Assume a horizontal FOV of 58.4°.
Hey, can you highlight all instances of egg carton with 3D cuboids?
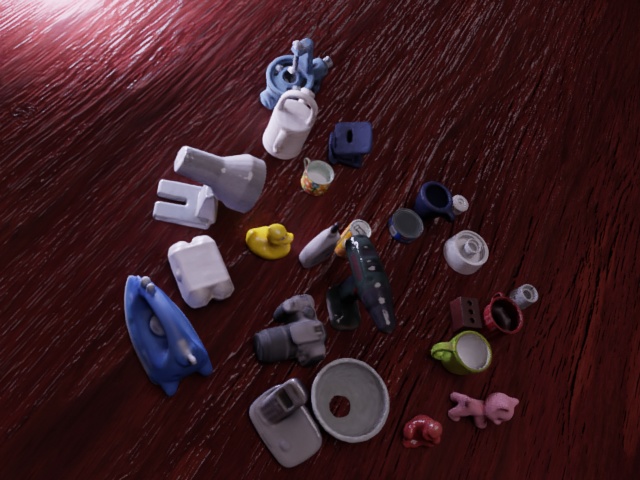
[{"bbox_3d":[-0.248,0.065,1.187,0.107,0.069,0.150,-18,71,-28],"label":"egg carton"}]

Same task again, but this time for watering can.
[{"bbox_3d":[-0.065,-0.294,1.374,0.101,0.194,0.173,10,61,-16],"label":"watering can"}]

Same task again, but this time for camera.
[{"bbox_3d":[-0.065,0.190,1.175,0.137,0.100,0.143,-8,67,-25],"label":"camera"}]

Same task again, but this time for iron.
[{"bbox_3d":[-0.298,0.152,1.078,0.119,0.141,0.258,-26,75,-30],"label":"iron"}]

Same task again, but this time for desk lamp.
[{"bbox_3d":[-0.233,-0.110,1.199,0.204,0.213,0.118,10,60,-16],"label":"desk lamp"}]

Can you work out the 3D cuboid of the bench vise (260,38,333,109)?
[{"bbox_3d":[-0.050,-0.443,1.444,0.121,0.219,0.208,36,57,0],"label":"bench vise"}]

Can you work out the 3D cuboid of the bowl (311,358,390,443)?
[{"bbox_3d":[0.051,0.330,1.163,0.168,0.074,0.167,9,61,-17],"label":"bowl"}]

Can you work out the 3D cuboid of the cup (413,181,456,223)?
[{"bbox_3d":[0.287,-0.079,1.460,0.092,0.095,0.117,-33,79,-32],"label":"cup"}]

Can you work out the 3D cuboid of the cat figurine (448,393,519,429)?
[{"bbox_3d":[0.361,0.362,1.242,0.128,0.117,0.067,17,59,-13],"label":"cat figurine"}]

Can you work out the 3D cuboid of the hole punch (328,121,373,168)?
[{"bbox_3d":[0.078,-0.251,1.470,0.101,0.091,0.108,11,60,-16],"label":"hole punch"}]

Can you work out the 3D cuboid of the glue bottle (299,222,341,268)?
[{"bbox_3d":[0.012,0.005,1.260,0.078,0.173,0.037,-24,74,-30],"label":"glue bottle"}]

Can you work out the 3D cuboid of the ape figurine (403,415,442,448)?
[{"bbox_3d":[0.219,0.396,1.184,0.078,0.092,0.076,35,57,-1],"label":"ape figurine"}]

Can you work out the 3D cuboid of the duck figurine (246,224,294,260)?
[{"bbox_3d":[-0.108,-0.006,1.270,0.105,0.086,0.077,14,59,-14],"label":"duck figurine"}]

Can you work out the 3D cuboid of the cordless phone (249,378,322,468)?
[{"bbox_3d":[-0.049,0.332,1.056,0.094,0.185,0.147,-32,78,-31],"label":"cordless phone"}]

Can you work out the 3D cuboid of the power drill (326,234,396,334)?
[{"bbox_3d":[0.085,0.116,1.209,0.076,0.208,0.229,-2,64,-22],"label":"power drill"}]
